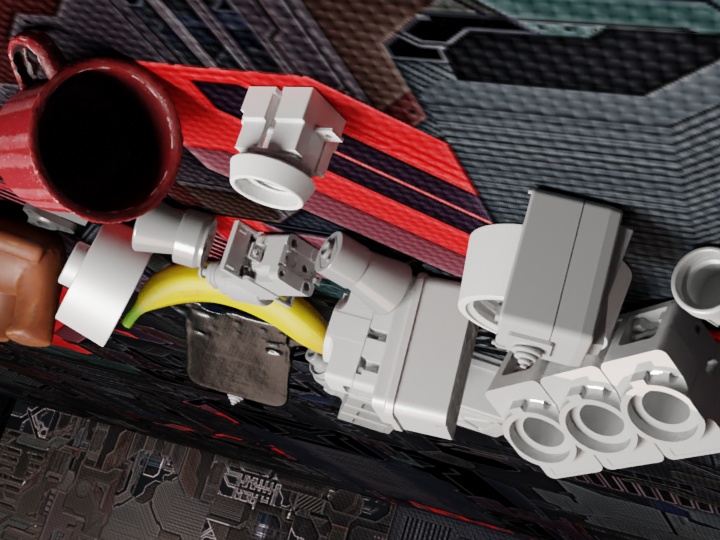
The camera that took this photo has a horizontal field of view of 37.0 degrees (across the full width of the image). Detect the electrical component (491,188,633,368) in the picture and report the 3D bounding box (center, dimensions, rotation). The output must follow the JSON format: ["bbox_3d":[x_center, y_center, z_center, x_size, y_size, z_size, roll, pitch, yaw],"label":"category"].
[{"bbox_3d":[0.113,0.012,0.608,0.061,0.096,0.061,14,163,9],"label":"electrical component"}]

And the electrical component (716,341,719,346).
[{"bbox_3d":[0.226,0.082,0.810,0.100,0.048,0.099,11,163,26],"label":"electrical component"}]

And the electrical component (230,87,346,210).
[{"bbox_3d":[-0.042,-0.066,0.586,0.066,0.055,0.048,7,161,33],"label":"electrical component"}]

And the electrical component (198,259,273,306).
[{"bbox_3d":[-0.104,0.007,0.925,0.078,0.040,0.040,9,162,28],"label":"electrical component"}]

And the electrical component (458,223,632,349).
[{"bbox_3d":[0.116,0.020,0.697,0.108,0.060,0.108,16,164,5],"label":"electrical component"}]

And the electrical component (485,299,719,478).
[{"bbox_3d":[0.173,0.088,0.741,0.150,0.061,0.089,-21,114,44],"label":"electrical component"}]

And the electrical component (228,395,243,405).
[{"bbox_3d":[-0.119,0.094,1.131,0.062,0.096,0.061,17,163,2],"label":"electrical component"}]

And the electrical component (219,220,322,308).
[{"bbox_3d":[-0.067,-0.004,0.848,0.064,0.042,0.081,-1,156,41],"label":"electrical component"}]

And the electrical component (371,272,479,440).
[{"bbox_3d":[0.053,0.066,0.825,0.057,0.113,0.078,11,163,13],"label":"electrical component"}]

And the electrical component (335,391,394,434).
[{"bbox_3d":[0.018,0.091,0.987,0.062,0.089,0.150,18,164,0],"label":"electrical component"}]

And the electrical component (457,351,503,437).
[{"bbox_3d":[0.102,0.117,1.045,0.109,0.056,0.108,18,164,-2],"label":"electrical component"}]

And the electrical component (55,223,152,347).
[{"bbox_3d":[-0.228,0.006,0.941,0.060,0.108,0.108,27,162,-12],"label":"electrical component"}]

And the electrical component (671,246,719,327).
[{"bbox_3d":[0.205,0.012,0.616,0.040,0.040,0.046,5,166,38],"label":"electrical component"}]

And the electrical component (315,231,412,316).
[{"bbox_3d":[0.000,0.000,0.792,0.065,0.044,0.044,30,160,-24],"label":"electrical component"}]

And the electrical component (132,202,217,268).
[{"bbox_3d":[-0.144,-0.029,0.840,0.055,0.045,0.045,17,164,1],"label":"electrical component"}]

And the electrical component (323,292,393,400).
[{"bbox_3d":[0.005,0.057,0.885,0.056,0.089,0.050,15,164,11],"label":"electrical component"}]

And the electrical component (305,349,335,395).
[{"bbox_3d":[-0.035,0.105,1.175,0.048,0.048,0.062,3,152,42],"label":"electrical component"}]
